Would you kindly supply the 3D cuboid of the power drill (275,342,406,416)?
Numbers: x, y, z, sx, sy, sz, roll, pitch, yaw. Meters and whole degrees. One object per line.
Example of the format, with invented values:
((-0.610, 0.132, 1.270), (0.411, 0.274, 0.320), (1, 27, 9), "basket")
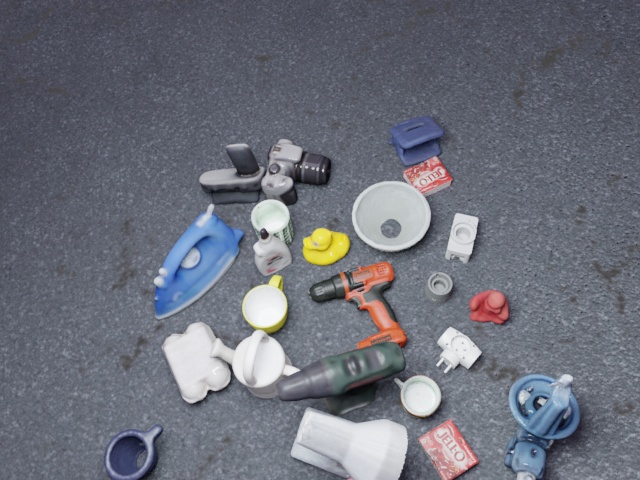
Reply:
((0.042, 0.257, 1.035), (0.229, 0.208, 0.075), (-20, 64, -4), "power drill")

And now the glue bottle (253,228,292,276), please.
((-0.104, 0.018, 1.181), (0.078, 0.173, 0.037), (-31, 66, -9), "glue bottle")

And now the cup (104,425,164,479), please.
((-0.330, 0.395, 1.067), (0.091, 0.095, 0.118), (40, 74, 21), "cup")

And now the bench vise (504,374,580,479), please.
((0.387, 0.316, 0.969), (0.121, 0.220, 0.207), (1, 65, 6), "bench vise")

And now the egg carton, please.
((-0.246, 0.243, 1.145), (0.107, 0.069, 0.150), (-29, 66, -8), "egg carton")

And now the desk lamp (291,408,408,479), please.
((0.043, 0.356, 0.985), (0.203, 0.214, 0.118), (15, 67, 12), "desk lamp")

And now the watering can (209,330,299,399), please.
((-0.120, 0.230, 1.071), (0.173, 0.194, 0.101), (-7, 64, 2), "watering can")

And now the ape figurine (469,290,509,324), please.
((0.341, 0.128, 1.134), (0.076, 0.092, 0.077), (-41, 68, -14), "ape figurine")

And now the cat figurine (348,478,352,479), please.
((0.051, 0.461, 0.988), (0.128, 0.118, 0.067), (-43, 68, -14), "cat figurine")

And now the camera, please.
((-0.051, -0.157, 1.299), (0.136, 0.101, 0.143), (10, 66, 10), "camera")

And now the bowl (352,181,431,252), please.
((0.153, -0.040, 1.240), (0.167, 0.075, 0.167), (-2, 65, 4), "bowl")

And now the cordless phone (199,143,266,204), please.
((-0.202, -0.161, 1.268), (0.147, 0.185, 0.094), (-7, 64, 2), "cordless phone")

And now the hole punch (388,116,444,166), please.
((0.219, -0.240, 1.319), (0.108, 0.091, 0.101), (-21, 65, -4), "hole punch")

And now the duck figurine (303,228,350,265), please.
((0.011, 0.004, 1.226), (0.104, 0.086, 0.077), (-13, 64, -1), "duck figurine")

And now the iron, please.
((-0.279, 0.043, 1.203), (0.118, 0.141, 0.258), (29, 71, 18), "iron")
